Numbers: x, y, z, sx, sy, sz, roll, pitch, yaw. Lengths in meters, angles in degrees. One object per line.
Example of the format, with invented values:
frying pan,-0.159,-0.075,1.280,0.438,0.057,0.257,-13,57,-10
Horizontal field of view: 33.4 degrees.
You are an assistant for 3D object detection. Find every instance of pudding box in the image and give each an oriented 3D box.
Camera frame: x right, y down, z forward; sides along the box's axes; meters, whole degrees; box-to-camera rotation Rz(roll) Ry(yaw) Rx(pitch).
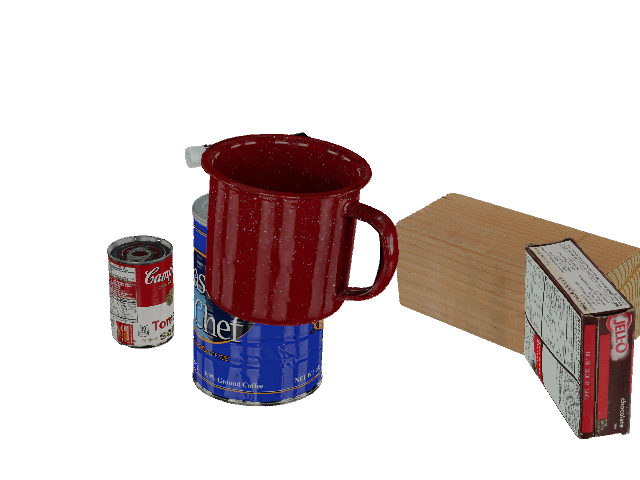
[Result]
pudding box,0.166,0.061,0.695,0.039,0.090,0.113,-7,24,-8

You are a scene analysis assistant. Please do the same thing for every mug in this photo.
mug,-0.011,-0.003,0.588,0.117,0.081,0.093,16,27,22

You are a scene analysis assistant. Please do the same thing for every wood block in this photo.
wood block,0.174,0.034,0.959,0.090,0.090,0.206,-28,34,-36

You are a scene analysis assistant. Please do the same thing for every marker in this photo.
marker,-0.064,-0.083,0.979,0.121,0.020,0.020,-10,4,-23

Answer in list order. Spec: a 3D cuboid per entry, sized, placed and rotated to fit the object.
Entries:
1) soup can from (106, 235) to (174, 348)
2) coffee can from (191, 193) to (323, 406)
soup can,-0.189,0.055,1.127,0.068,0.102,0.068,2,23,-1
coffee can,-0.047,0.040,0.813,0.103,0.140,0.103,2,19,-1
